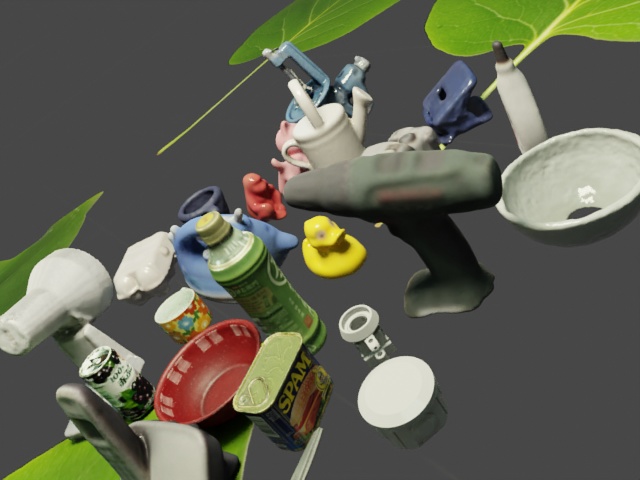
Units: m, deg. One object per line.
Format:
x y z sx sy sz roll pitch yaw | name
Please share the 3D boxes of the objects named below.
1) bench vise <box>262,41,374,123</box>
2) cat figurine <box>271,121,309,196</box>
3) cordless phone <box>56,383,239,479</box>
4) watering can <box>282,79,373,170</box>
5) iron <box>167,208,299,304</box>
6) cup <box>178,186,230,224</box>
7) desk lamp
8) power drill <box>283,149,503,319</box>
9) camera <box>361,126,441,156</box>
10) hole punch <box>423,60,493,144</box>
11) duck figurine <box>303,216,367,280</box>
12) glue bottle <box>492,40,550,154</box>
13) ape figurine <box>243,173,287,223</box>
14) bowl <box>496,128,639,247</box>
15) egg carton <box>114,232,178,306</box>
-0.008 -0.317 1.142 0.208 0.220 0.121 -46 33 -18 | bench vise
-0.054 -0.164 1.074 0.067 0.118 0.128 -8 40 37 | cat figurine
-0.189 0.219 0.604 0.147 0.185 0.094 -11 38 33 | cordless phone
0.010 -0.197 0.985 0.173 0.194 0.100 -40 32 -10 | watering can
-0.168 0.015 0.909 0.257 0.142 0.119 -6 41 38 | iron
-0.191 -0.035 1.046 0.092 0.095 0.117 -45 33 -17 | cup
-0.362 0.143 0.843 0.117 0.214 0.203 -23 33 18 | desk lamp
0.097 -0.009 0.631 0.229 0.209 0.075 -14 37 30 | power drill
0.099 -0.106 0.868 0.136 0.101 0.143 -2 43 41 | camera
0.214 -0.226 0.934 0.101 0.091 0.108 -26 32 13 | hole punch
0.007 0.003 0.817 0.104 0.086 0.078 6 49 47 | duck figurine
0.260 -0.187 0.757 0.037 0.173 0.078 -25 32 15 | glue bottle
-0.106 -0.080 1.031 0.076 0.092 0.078 -8 40 36 | ape figurine
0.285 -0.046 0.636 0.167 0.075 0.167 -24 32 17 | bowl
-0.318 0.051 1.070 0.107 0.070 0.150 -24 33 17 | egg carton
